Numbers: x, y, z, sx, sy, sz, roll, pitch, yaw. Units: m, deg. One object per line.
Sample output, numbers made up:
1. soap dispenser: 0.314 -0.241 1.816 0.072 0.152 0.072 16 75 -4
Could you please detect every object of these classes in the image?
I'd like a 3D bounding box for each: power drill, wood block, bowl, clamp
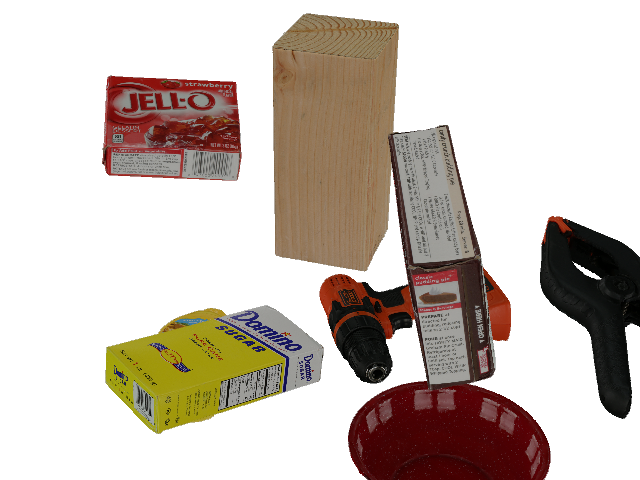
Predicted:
1. power drill: 0.102 0.083 1.134 0.187 0.057 0.184 -6 28 -11
2. wood block: 0.013 -0.087 0.960 0.091 0.206 0.090 10 33 15
3. bowl: 0.102 0.183 0.868 0.162 0.055 0.162 1 30 -1
4. clamp: 0.216 0.045 0.737 0.120 0.039 0.171 -3 45 -20

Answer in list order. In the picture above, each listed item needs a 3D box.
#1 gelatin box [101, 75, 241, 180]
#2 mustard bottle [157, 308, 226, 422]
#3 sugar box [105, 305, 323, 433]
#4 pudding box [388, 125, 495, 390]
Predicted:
1. gelatin box: -0.099 -0.076 0.711 0.089 0.073 0.030 2 -44 -10
2. mustard bottle: -0.137 0.125 1.171 0.096 0.058 0.191 8 24 8
3. sugar box: -0.094 0.111 0.962 0.175 0.048 0.093 -16 34 -35
4. pudding box: 0.063 0.007 0.565 0.039 0.090 0.113 -11 40 4
